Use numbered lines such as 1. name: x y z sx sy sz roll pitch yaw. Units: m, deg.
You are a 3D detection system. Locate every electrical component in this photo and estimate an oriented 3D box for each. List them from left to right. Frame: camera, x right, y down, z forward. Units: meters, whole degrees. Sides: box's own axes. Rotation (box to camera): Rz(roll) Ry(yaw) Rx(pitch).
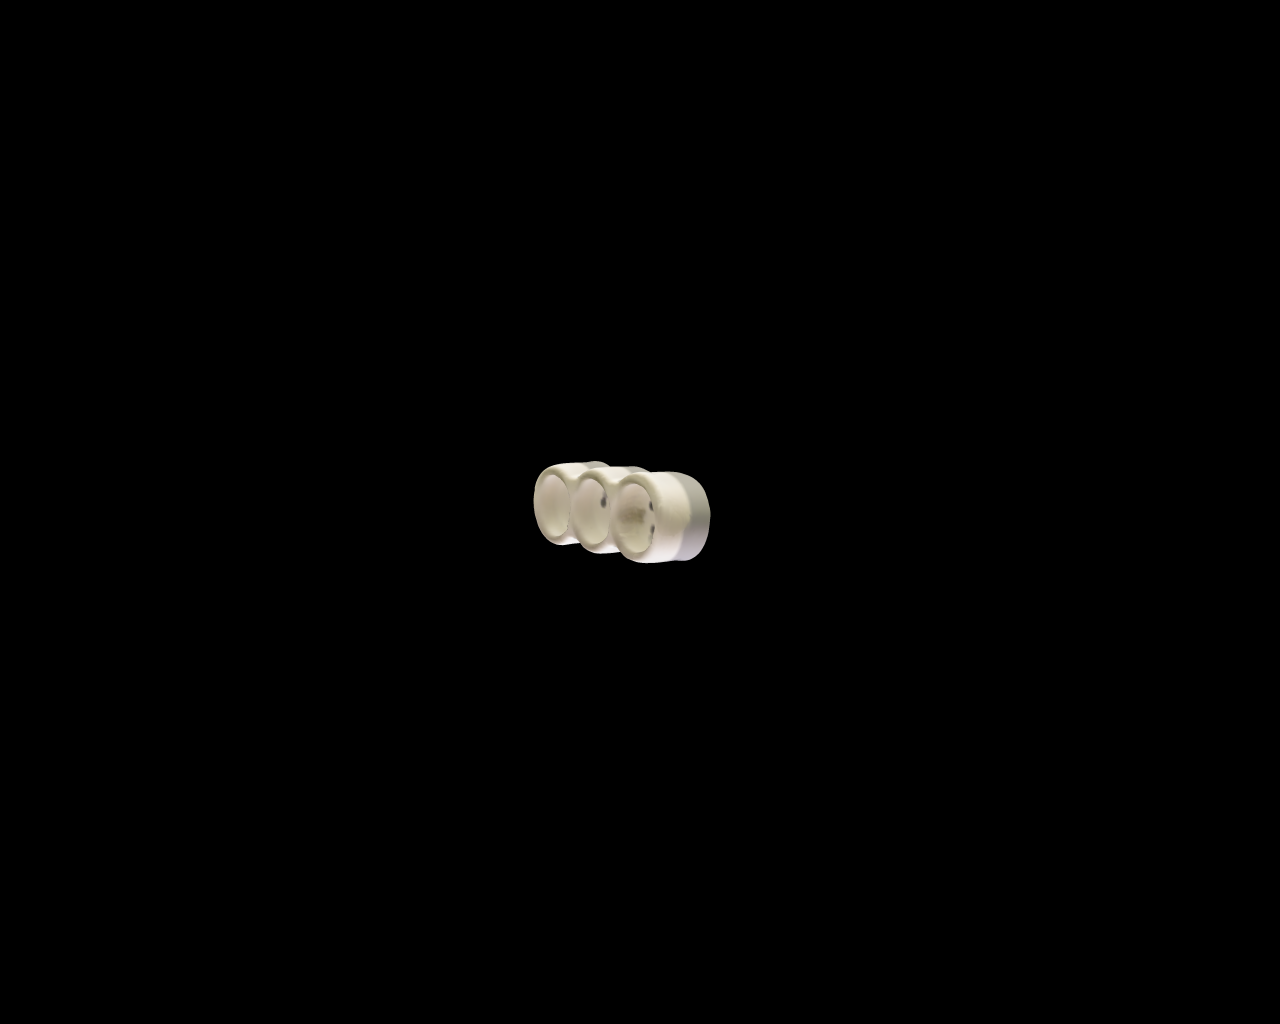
1. electrical component: 0.001 -0.003 0.650 0.074 0.052 0.138 -5 9 -35
